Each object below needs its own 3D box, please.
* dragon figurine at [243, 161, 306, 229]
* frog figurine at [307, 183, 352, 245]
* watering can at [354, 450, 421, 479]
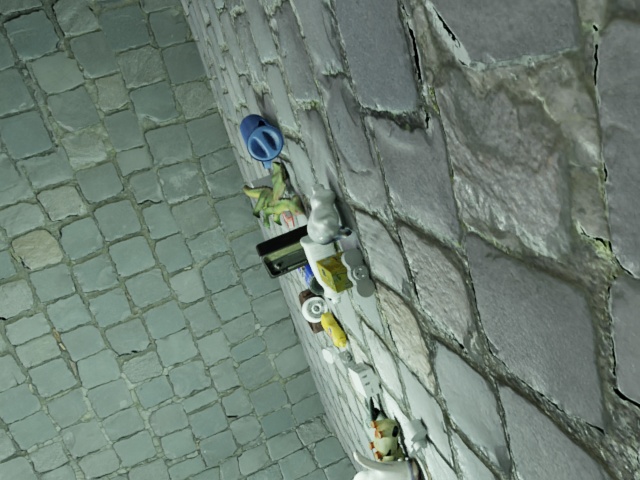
[{"bbox_3d":[-0.187,-0.197,2.045,0.417,0.122,0.239,47,121,38],"label":"dragon figurine"},{"bbox_3d":[0.004,-0.071,1.413,0.158,0.122,0.139,59,-170,-12],"label":"frog figurine"},{"bbox_3d":[0.218,0.767,1.677,0.106,0.224,0.339,-99,-1,-49],"label":"watering can"}]
